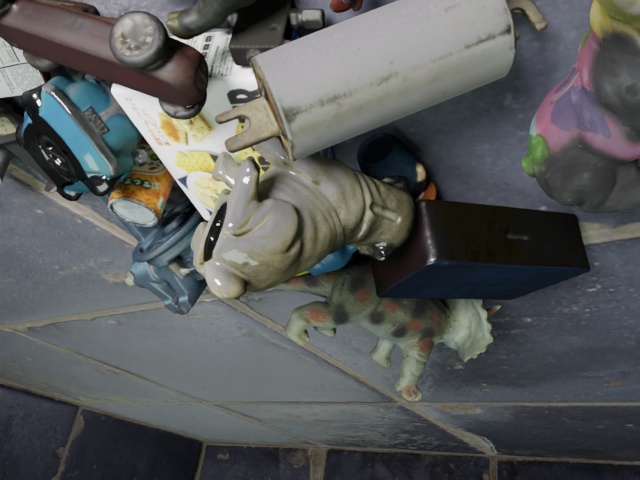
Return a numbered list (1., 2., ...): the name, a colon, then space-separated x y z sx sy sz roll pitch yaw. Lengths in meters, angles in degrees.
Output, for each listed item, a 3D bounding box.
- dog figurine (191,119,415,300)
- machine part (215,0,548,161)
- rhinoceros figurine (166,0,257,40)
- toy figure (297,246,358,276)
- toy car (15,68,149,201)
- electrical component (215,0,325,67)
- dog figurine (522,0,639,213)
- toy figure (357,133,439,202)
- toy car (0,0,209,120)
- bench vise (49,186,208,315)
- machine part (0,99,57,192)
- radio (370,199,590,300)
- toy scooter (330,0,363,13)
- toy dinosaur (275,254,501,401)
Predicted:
1. dog figurine: 0.001 -0.004 0.459 0.190 0.172 0.121 23 155 -22
2. machine part: 0.043 -0.121 0.377 0.243 0.079 0.079 -23 149 -3
3. rhinoceros figurine: -0.112 -0.213 0.332 0.112 0.073 0.190 -15 144 40
4. toy figure: -0.022 0.007 0.703 0.180 0.089 0.082 -16 106 23
5. toy car: -0.221 -0.104 0.526 0.162 0.103 0.109 -11 118 55
6. electrical component: -0.044 -0.161 0.418 0.094 0.063 0.021 5 152 10
7. dog figurine: 0.206 -0.124 0.377 0.192 0.108 0.219 -16 139 42
8. toy figure: 0.091 -0.055 0.585 0.064 0.058 0.154 37 176 42
9. toy car: -0.174 -0.149 0.402 0.202 0.053 0.089 22 174 15
10. bench vise: -0.215 -0.016 0.688 0.224 0.129 0.240 -9 127 47
11. machine part: -0.344 -0.108 0.632 0.084 0.039 0.138 -13 144 20
12. radio: 0.178 0.019 0.617 0.229 0.073 0.131 5 157 -25
13. toy scooter: 0.040 -0.197 0.318 0.184 0.075 0.135 3 151 18
14. toy dinosaur: 0.085 0.089 0.765 0.405 0.192 0.131 27 -169 -16
